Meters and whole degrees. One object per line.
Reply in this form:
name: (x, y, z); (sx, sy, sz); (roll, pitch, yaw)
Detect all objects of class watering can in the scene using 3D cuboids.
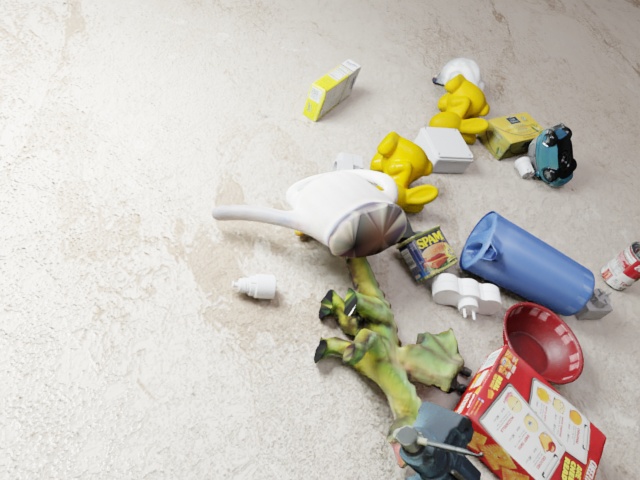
watering can: (0.003, -0.046, 0.915); (0.350, 0.101, 0.228); (-18, 38, -22)

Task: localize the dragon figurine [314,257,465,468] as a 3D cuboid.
dragon figurine: (0.127, 0.157, 0.862); (0.242, 0.119, 0.421); (25, 44, -13)

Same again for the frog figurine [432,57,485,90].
frog figurine: (0.413, -0.439, 1.455); (0.137, 0.120, 0.163); (16, 33, -35)
